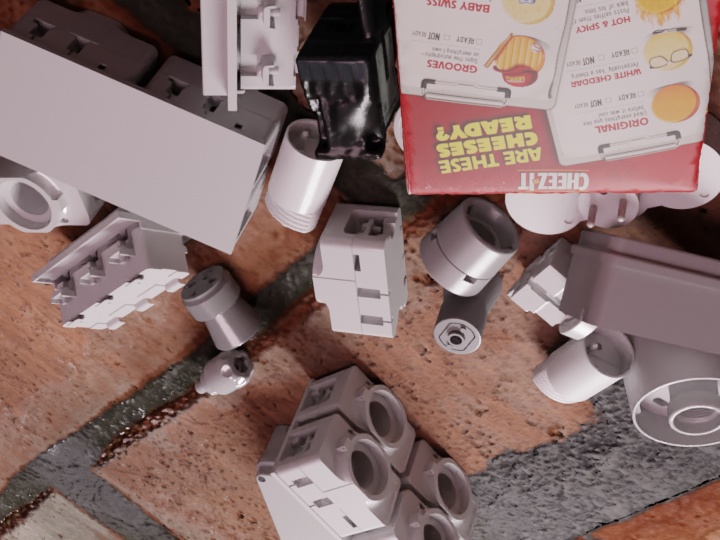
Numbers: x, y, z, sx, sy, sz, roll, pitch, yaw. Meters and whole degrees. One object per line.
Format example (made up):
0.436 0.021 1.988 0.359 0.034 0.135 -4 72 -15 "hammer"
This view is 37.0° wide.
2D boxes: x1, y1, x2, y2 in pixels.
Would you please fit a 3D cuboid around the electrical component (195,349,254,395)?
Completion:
-0.121 0.091 0.926 0.035 0.035 0.061 43 132 -18 "electrical component"

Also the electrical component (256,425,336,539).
-0.041 0.201 0.976 0.078 0.057 0.113 0 129 20 "electrical component"

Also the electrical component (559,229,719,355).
0.195 0.014 0.694 0.113 0.078 0.057 13 94 -7 "electrical component"

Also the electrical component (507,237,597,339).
0.145 0.016 0.757 0.055 0.048 0.066 40 132 -5 "electrical component"

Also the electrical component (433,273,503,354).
0.076 0.029 0.778 0.044 0.065 0.044 10 132 12 "electrical component"

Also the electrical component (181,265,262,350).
-0.111 0.030 0.862 0.045 0.045 0.055 -16 122 31 "electrical component"

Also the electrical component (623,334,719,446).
0.241 0.082 0.782 0.099 0.064 0.099 3 140 3 "electrical component"

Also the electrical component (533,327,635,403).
0.162 0.074 0.799 0.043 0.043 0.081 30 146 -7 "electrical component"

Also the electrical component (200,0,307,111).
-0.066 -0.170 0.657 0.063 0.078 0.121 -1 132 -8 "electrical component"

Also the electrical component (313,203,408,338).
0.000 0.000 0.791 0.056 0.050 0.089 6 131 15 "electrical component"

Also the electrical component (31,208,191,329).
-0.189 -0.001 0.842 0.121 0.063 0.079 -29 156 37 "electrical component"

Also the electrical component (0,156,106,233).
-0.243 -0.065 0.819 0.089 0.055 0.050 1 130 19 "electrical component"

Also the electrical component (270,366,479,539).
0.022 0.182 0.904 0.060 0.105 0.186 -24 118 35 "electrical component"

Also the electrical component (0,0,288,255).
-0.154 -0.101 0.753 0.186 0.060 0.105 23 133 -1 "electrical component"

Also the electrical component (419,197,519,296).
0.077 -0.017 0.747 0.055 0.055 0.047 34 129 -11 "electrical component"

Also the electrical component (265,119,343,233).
-0.042 -0.062 0.758 0.043 0.043 0.081 24 133 -1 "electrical component"

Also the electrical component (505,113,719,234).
0.157 -0.051 0.673 0.138 0.073 0.052 -11 125 28 "electrical component"

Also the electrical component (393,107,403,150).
0.054 -0.100 0.686 0.055 0.047 0.055 10 132 12 "electrical component"
